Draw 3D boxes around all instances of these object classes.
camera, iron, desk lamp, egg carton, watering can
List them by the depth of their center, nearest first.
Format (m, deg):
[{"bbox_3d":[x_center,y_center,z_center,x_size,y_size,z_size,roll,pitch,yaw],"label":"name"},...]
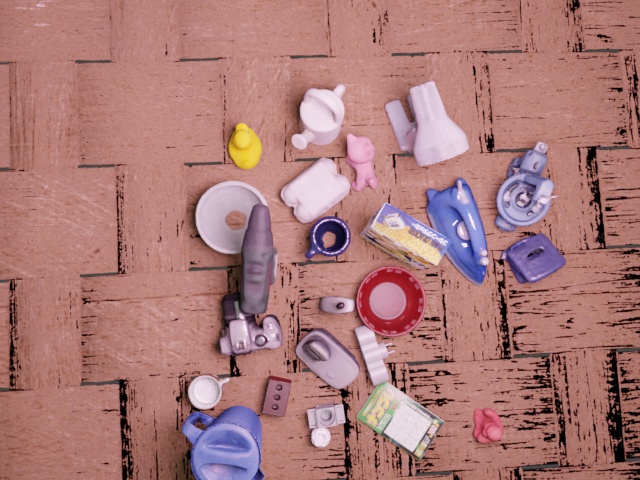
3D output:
[{"bbox_3d":[-0.162,0.184,1.285,0.143,0.100,0.137,-9,86,-4],"label":"camera"},{"bbox_3d":[0.002,-0.279,1.287,0.101,0.194,0.173,14,84,-1],"label":"watering can"},{"bbox_3d":[0.235,-0.257,1.288,0.118,0.213,0.203,-22,86,-4],"label":"desk lamp"},{"bbox_3d":[0.340,-0.017,1.310,0.118,0.141,0.258,-21,86,-5],"label":"iron"},{"bbox_3d":[-0.009,-0.114,1.335,0.150,0.069,0.107,-39,88,-6],"label":"egg carton"}]

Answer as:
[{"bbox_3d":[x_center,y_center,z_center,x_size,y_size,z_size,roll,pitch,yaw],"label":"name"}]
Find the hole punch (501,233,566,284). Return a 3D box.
[{"bbox_3d":[0.497,0.042,1.339,0.109,0.091,0.101,-29,87,-5],"label":"hole punch"}]

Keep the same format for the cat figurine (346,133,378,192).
[{"bbox_3d":[0.100,-0.183,1.323,0.067,0.117,0.128,-15,86,-4],"label":"cat figurine"}]

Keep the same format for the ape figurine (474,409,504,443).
[{"bbox_3d":[0.386,0.429,1.299,0.076,0.092,0.078,42,84,1],"label":"ape figurine"}]

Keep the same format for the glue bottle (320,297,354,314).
[{"bbox_3d":[0.042,0.144,1.263,0.078,0.173,0.037,1,85,-3],"label":"glue bottle"}]

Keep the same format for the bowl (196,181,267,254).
[{"bbox_3d":[-0.197,-0.048,1.316,0.167,0.074,0.167,0,85,-3],"label":"bowl"}]

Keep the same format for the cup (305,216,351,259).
[{"bbox_3d":[0.012,0.005,1.313,0.118,0.095,0.091,-42,88,-6],"label":"cup"}]

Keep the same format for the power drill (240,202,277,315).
[{"bbox_3d":[-0.134,0.045,1.244,0.075,0.208,0.230,3,85,-2],"label":"power drill"}]

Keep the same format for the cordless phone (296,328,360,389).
[{"bbox_3d":[0.021,0.263,1.246,0.147,0.185,0.094,39,84,1],"label":"cordless phone"}]

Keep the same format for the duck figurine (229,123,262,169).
[{"bbox_3d":[-0.176,-0.220,1.326,0.077,0.086,0.104,-6,85,-3],"label":"duck figurine"}]

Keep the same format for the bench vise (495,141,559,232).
[{"bbox_3d":[0.465,-0.130,1.287,0.121,0.219,0.207,3,85,-3],"label":"bench vise"}]
